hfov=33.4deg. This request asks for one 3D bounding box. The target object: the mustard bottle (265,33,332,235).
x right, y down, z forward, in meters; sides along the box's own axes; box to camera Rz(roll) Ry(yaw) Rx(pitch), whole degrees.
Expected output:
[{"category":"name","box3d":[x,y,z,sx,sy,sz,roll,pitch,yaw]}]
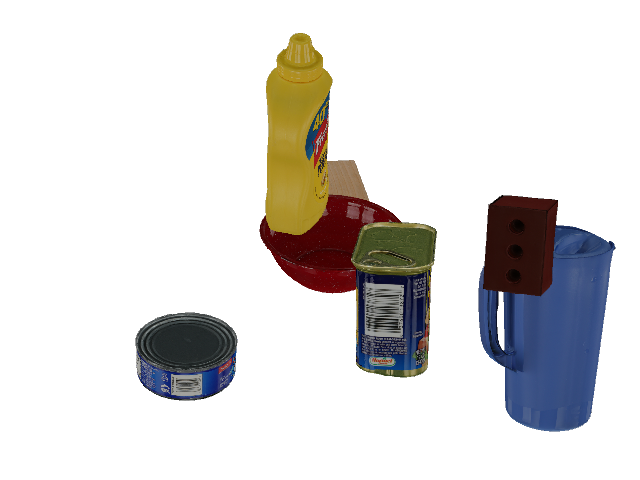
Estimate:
[{"category":"mustard bottle","box3d":[-0.020,-0.104,0.983,0.058,0.192,0.096,12,43,11]}]

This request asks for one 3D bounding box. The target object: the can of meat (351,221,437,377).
[{"category":"can of meat","box3d":[0.054,0.041,0.776,0.057,0.084,0.102,2,18,7]}]

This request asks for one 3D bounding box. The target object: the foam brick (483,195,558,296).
[{"category":"foam brick","box3d":[0.174,0.004,0.925,0.053,0.078,0.051,6,16,21]}]

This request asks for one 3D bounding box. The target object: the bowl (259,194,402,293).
[{"category":"bowl","box3d":[0.013,0.011,1.183,0.162,0.055,0.162,2,32,-1]}]

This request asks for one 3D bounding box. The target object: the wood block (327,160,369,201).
[{"category":"wood block","box3d":[0.016,-0.027,1.423,0.090,0.090,0.206,-2,27,-6]}]

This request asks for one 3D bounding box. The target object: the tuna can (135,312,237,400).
[{"category":"tuna can","box3d":[-0.114,0.098,0.907,0.086,0.034,0.086,3,29,-2]}]

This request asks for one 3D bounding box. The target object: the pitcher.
[{"category":"pitcher","box3d":[0.279,0.110,1.325,0.149,0.243,0.144,5,18,18]}]
